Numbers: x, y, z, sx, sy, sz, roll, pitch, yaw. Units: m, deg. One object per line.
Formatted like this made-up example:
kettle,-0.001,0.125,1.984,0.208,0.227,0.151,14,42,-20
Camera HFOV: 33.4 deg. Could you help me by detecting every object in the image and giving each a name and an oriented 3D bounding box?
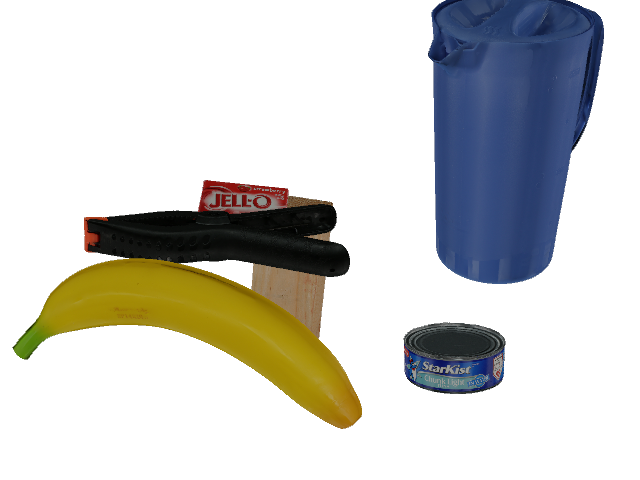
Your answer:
wood block,-0.042,0.051,1.447,0.090,0.206,0.090,9,22,6
tuna can,0.113,0.099,0.906,0.086,0.034,0.086,-1,15,0
gelatin box,-0.080,-0.024,1.079,0.089,0.073,0.030,7,-43,-2
clamp,-0.077,-0.001,0.827,0.210,0.036,0.164,-1,12,-9
banana,-0.068,0.050,0.592,0.198,0.070,0.037,12,13,6
pitcher,0.169,-0.091,0.943,0.149,0.243,0.145,4,31,8
